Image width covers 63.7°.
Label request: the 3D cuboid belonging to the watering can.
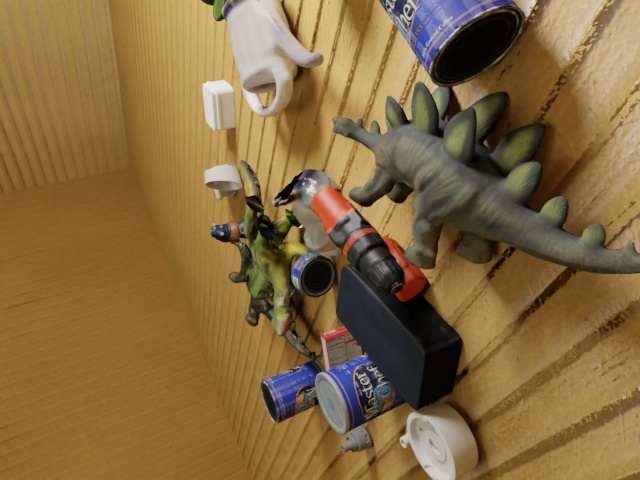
[{"bbox_3d":[-0.085,-0.342,0.899,0.346,0.104,0.224,-6,99,66],"label":"watering can"}]

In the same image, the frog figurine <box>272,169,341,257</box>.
[{"bbox_3d":[0.003,-0.047,0.935,0.158,0.125,0.136,41,151,-16],"label":"frog figurine"}]

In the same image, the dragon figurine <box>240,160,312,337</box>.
[{"bbox_3d":[-0.133,0.029,1.145,0.419,0.122,0.237,61,137,40],"label":"dragon figurine"}]
